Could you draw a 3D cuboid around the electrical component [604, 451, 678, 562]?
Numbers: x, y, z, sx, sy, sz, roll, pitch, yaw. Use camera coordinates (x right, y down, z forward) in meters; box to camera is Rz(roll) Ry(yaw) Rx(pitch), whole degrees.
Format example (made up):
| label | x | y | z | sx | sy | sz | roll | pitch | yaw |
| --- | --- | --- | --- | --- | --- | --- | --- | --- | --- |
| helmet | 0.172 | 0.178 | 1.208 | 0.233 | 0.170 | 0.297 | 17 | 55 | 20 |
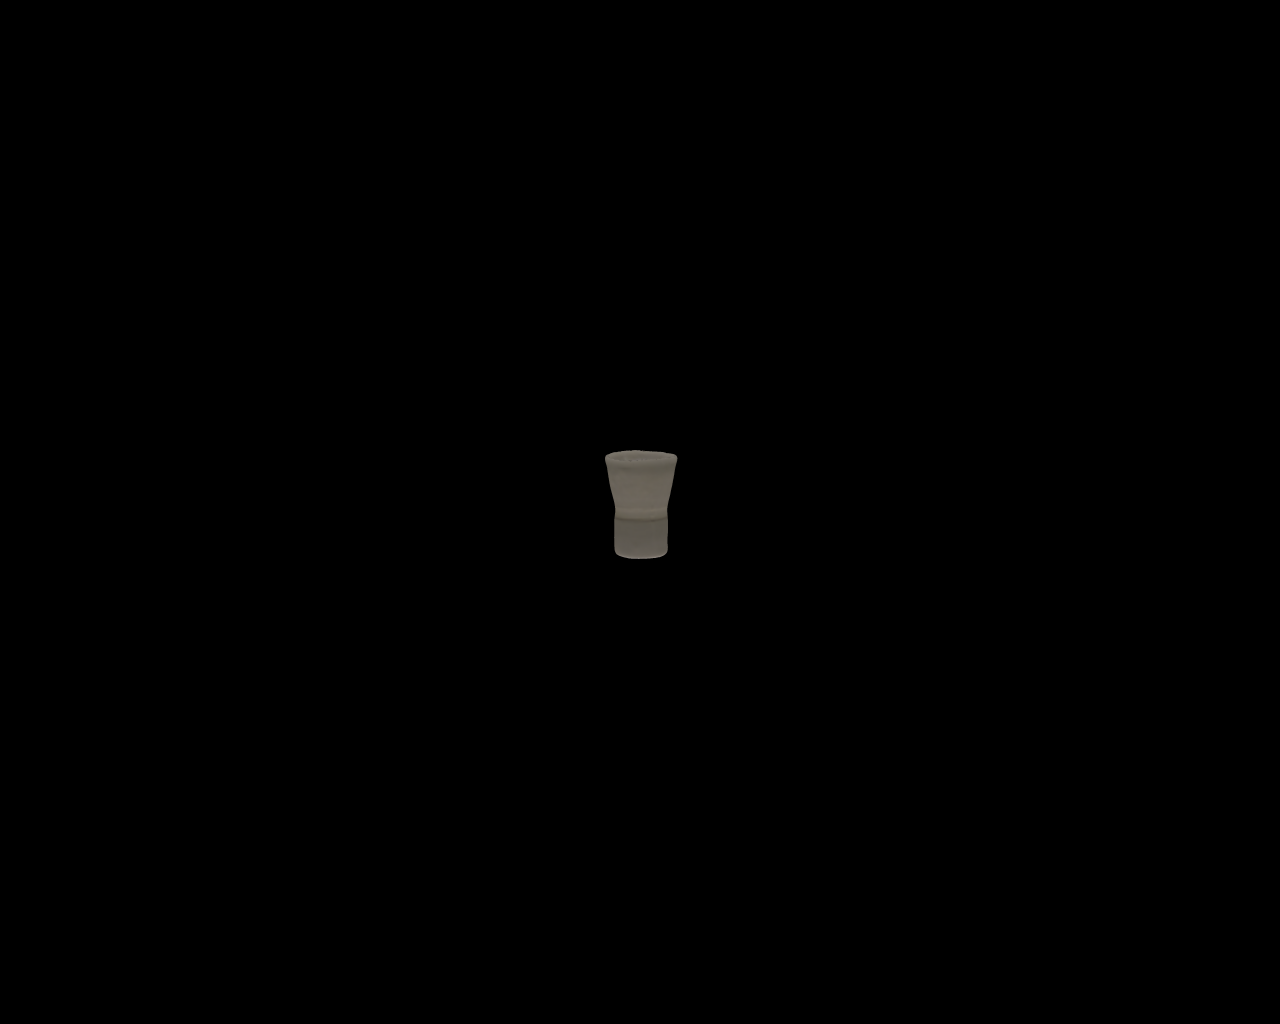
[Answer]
| label | x | y | z | sx | sy | sz | roll | pitch | yaw |
| --- | --- | --- | --- | --- | --- | --- | --- | --- | --- |
| electrical component | 0.001 | -0.003 | 0.650 | 0.044 | 0.065 | 0.044 | 0 | 9 | 0 |
